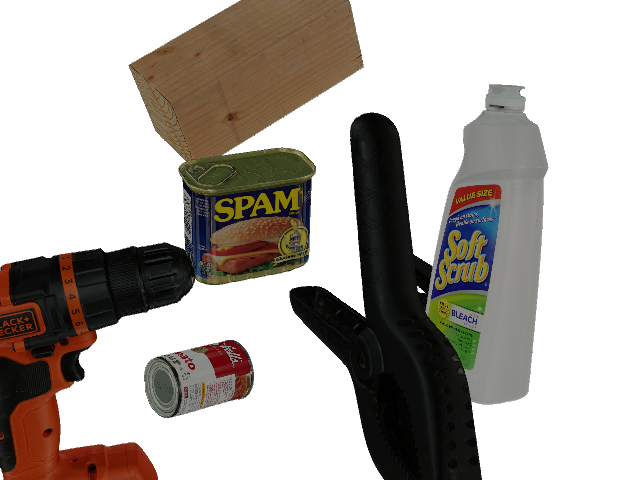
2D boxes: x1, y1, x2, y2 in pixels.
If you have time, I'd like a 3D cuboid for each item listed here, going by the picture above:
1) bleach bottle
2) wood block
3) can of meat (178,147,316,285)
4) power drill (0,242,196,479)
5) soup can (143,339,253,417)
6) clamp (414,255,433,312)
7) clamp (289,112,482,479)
[{"bbox_3d":[0.134,-0.001,0.868,0.067,0.251,0.103,-5,14,-34],"label":"bleach bottle"},{"bbox_3d":[-0.070,-0.172,1.058,0.206,0.091,0.090,-34,49,-16],"label":"wood block"},{"bbox_3d":[-0.056,-0.019,0.827,0.102,0.084,0.057,-10,31,-21],"label":"can of meat"},{"bbox_3d":[-0.161,0.096,0.707,0.184,0.188,0.057,-11,25,-7],"label":"power drill"},{"bbox_3d":[-0.133,0.151,1.167,0.102,0.068,0.069,-9,6,-42],"label":"soup can"},{"bbox_3d":[0.119,0.077,1.121,0.120,0.171,0.039,3,-44,-11],"label":"clamp"},{"bbox_3d":[0.037,0.050,0.549,0.036,0.165,0.210,-6,47,-21],"label":"clamp"}]
